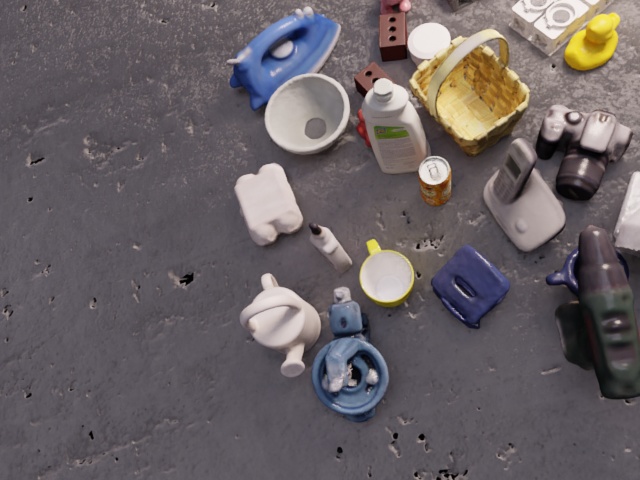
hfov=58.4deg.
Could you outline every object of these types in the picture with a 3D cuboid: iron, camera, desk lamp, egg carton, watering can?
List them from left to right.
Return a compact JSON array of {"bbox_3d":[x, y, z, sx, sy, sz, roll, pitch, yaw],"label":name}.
[{"bbox_3d":[-0.099,-0.067,1.080,0.107,0.069,0.150,-25,69,5],"label":"egg carton"},{"bbox_3d":[-0.063,0.135,0.941,0.101,0.194,0.172,-43,68,-2],"label":"watering can"},{"bbox_3d":[-0.071,-0.385,1.135,0.258,0.142,0.118,-41,68,-2],"label":"iron"},{"bbox_3d":[0.432,-0.147,0.963,0.143,0.101,0.137,21,79,19],"label":"camera"},{"bbox_3d":[0.510,-0.040,0.850,0.117,0.214,0.203,17,78,18],"label":"desk lamp"}]

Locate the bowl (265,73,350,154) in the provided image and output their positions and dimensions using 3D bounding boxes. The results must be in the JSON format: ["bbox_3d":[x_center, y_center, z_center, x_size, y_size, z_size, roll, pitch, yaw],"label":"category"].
[{"bbox_3d":[-0.018,-0.232,1.110,0.167,0.075,0.167,-4,72,12],"label":"bowl"}]

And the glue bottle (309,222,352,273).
[{"bbox_3d":[0.009,0.003,0.976,0.037,0.173,0.078,-43,68,-2],"label":"glue bottle"}]

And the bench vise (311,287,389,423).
[{"bbox_3d":[0.028,0.177,0.892,0.121,0.220,0.207,-26,69,4],"label":"bench vise"}]

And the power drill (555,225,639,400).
[{"bbox_3d":[0.400,0.114,0.830,0.075,0.209,0.229,-11,71,10],"label":"power drill"}]

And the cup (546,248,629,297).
[{"bbox_3d":[0.413,0.063,0.904,0.117,0.095,0.091,-11,71,10],"label":"cup"}]

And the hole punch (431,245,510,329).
[{"bbox_3d":[0.246,0.079,0.941,0.101,0.091,0.108,-42,68,-2],"label":"hole punch"}]

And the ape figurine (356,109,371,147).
[{"bbox_3d":[0.096,-0.219,1.070,0.076,0.092,0.078,3,73,14],"label":"ape figurine"}]

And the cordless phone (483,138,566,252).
[{"bbox_3d":[0.333,-0.073,0.918,0.094,0.185,0.147,-32,68,2],"label":"cordless phone"}]

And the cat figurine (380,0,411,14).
[{"bbox_3d":[0.144,-0.513,1.138,0.067,0.118,0.128,-9,71,11],"label":"cat figurine"}]

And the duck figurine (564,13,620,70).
[{"bbox_3d":[0.491,-0.362,1.025,0.104,0.086,0.077,-37,68,0],"label":"duck figurine"}]
